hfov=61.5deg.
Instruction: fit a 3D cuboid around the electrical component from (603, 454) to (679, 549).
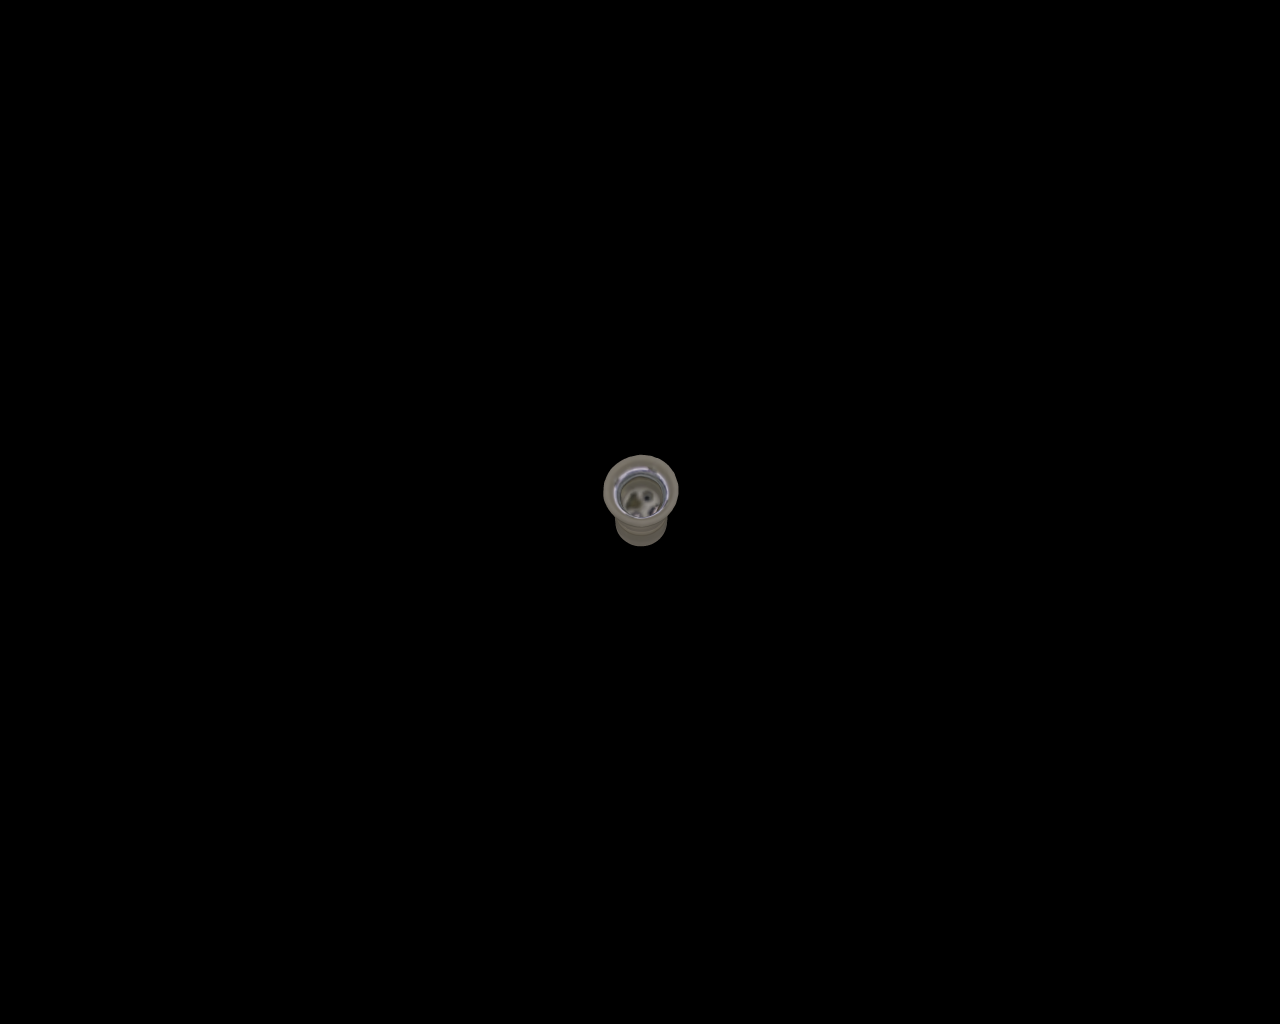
[{"bbox_3d":[0.001,-0.003,0.650,0.044,0.044,0.065,0,-20,0],"label":"electrical component"}]
